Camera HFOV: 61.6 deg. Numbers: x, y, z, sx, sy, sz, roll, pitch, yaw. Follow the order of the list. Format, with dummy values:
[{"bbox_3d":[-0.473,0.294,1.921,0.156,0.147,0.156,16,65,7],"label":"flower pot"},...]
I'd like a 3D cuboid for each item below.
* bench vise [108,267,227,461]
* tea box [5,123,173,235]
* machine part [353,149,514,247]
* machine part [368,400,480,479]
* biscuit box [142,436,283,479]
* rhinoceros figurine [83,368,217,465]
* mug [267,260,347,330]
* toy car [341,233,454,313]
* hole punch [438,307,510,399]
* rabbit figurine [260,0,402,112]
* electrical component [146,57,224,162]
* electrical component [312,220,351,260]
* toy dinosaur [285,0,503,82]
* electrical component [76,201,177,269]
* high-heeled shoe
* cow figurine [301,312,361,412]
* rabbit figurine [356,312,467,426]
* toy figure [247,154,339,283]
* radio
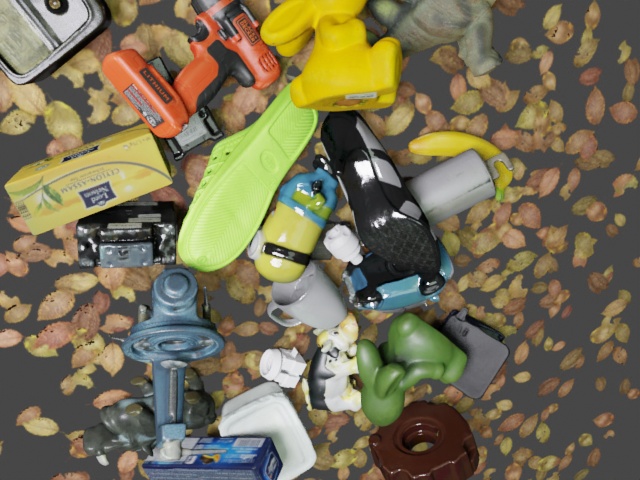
[{"bbox_3d":[-0.187,0.152,0.672,0.129,0.241,0.223,7,147,-26],"label":"bench vise"},{"bbox_3d":[-0.271,-0.078,0.648,0.170,0.098,0.068,-22,114,-10],"label":"tea box"},{"bbox_3d":[0.160,-0.061,0.776,0.243,0.079,0.079,-28,115,8],"label":"machine part"},{"bbox_3d":[0.170,0.340,0.889,0.179,0.179,0.056,-20,111,-9],"label":"machine part"},{"bbox_3d":[-0.159,0.332,0.793,0.203,0.059,0.062,-9,115,23],"label":"biscuit box"},{"bbox_3d":[-0.251,0.262,0.792,0.190,0.073,0.111,-14,123,-14],"label":"rhinoceros figurine"},{"bbox_3d":[-0.017,0.095,0.797,0.109,0.081,0.107,-42,126,12],"label":"mug"},{"bbox_3d":[0.121,0.065,0.816,0.162,0.109,0.102,-22,138,0],"label":"toy car"},{"bbox_3d":[0.246,0.187,0.911,0.116,0.092,0.142,32,104,13],"label":"hole punch"},{"bbox_3d":[0.018,-0.244,0.641,0.163,0.122,0.173,0,96,14],"label":"rabbit figurine"},{"bbox_3d":[-0.180,-0.168,0.671,0.075,0.048,0.119,-27,116,-7],"label":"electrical component"},{"bbox_3d":[-0.002,-0.002,0.796,0.094,0.021,0.063,0,108,-15],"label":"electrical component"},{"bbox_3d":[0.176,-0.317,0.700,0.471,0.105,0.198,-40,107,5],"label":"toy dinosaur"},{"bbox_3d":[-0.236,-0.006,0.663,0.115,0.134,0.058,-3,110,-14],"label":"electrical component"},{"bbox_3d":[0.086,-0.067,0.727,0.086,0.145,0.248,-27,123,29],"label":"high-heeled shoe"},{"bbox_3d":[0.018,0.193,0.849,0.098,0.068,0.167,-4,109,-9],"label":"cow figurine"},{"bbox_3d":[0.123,0.204,0.812,0.170,0.121,0.159,-56,141,-8],"label":"rabbit figurine"},{"bbox_3d":[-0.029,-0.026,0.737,0.180,0.089,0.082,-55,156,-3],"label":"toy figure"},{"bbox_3d":[-0.339,-0.293,0.564,0.131,0.073,0.229,-35,115,-2],"label":"radio"}]
